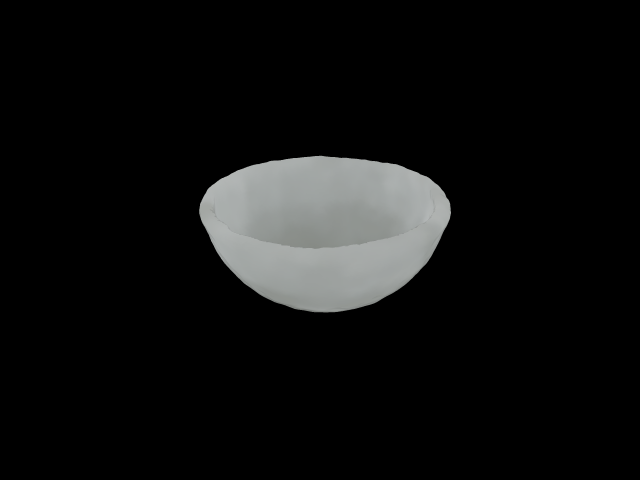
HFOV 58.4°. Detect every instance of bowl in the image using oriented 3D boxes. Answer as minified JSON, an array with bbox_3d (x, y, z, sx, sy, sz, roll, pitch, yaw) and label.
[{"bbox_3d":[0.004,0.001,0.400,0.167,0.075,0.167,0,27,0],"label":"bowl"}]
